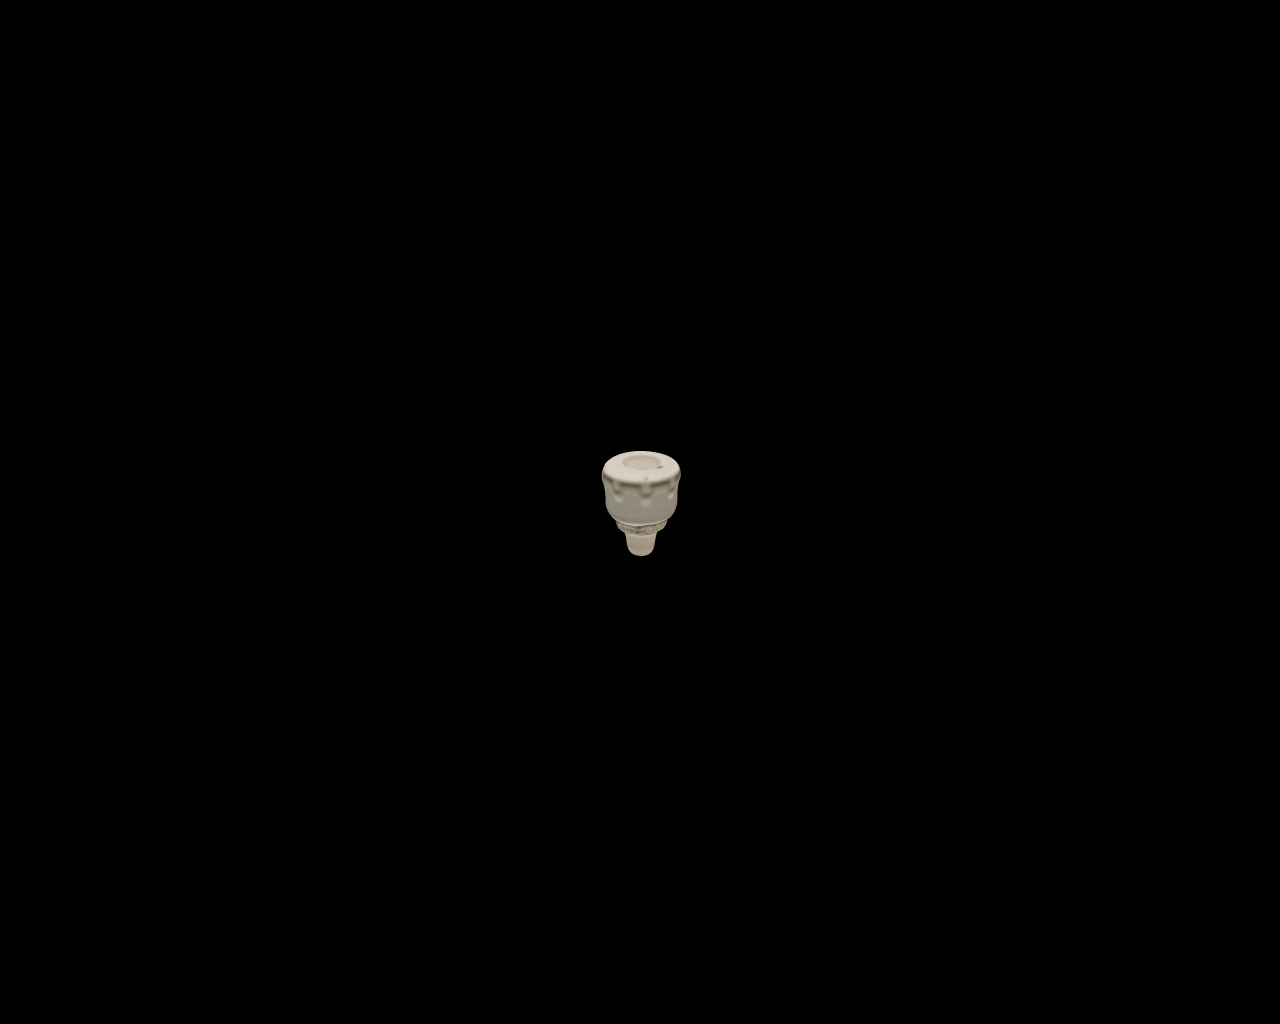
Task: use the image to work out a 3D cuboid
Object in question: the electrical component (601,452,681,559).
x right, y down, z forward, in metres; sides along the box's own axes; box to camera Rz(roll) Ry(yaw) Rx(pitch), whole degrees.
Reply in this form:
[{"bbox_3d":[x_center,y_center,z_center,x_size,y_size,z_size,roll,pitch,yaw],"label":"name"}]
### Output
[{"bbox_3d":[0.001,-0.003,0.650,0.048,0.062,0.048,0,24,0],"label":"electrical component"}]
